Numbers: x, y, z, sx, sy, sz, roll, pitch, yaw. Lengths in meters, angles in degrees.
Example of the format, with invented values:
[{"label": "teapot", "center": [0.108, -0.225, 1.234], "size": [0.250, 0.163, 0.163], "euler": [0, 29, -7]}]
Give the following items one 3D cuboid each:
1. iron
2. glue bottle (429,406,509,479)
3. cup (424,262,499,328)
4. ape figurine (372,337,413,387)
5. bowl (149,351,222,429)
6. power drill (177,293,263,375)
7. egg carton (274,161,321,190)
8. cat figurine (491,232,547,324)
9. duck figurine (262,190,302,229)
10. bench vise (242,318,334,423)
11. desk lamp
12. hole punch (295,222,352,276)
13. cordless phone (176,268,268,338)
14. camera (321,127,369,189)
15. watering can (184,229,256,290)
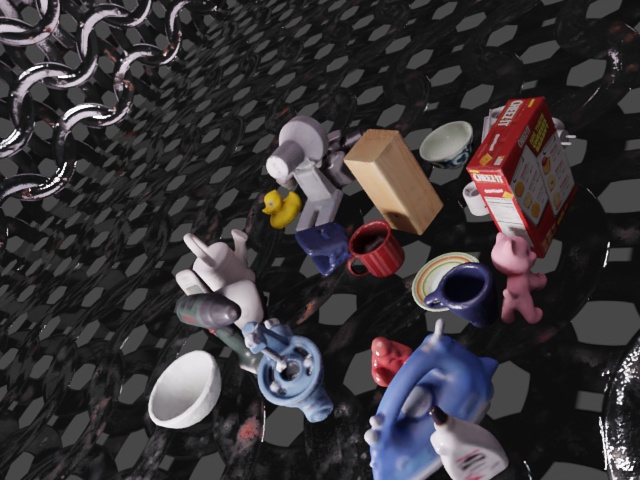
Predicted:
[{"label": "iron", "center": [0.135, 0.238, 0.816], "size": [0.258, 0.142, 0.118], "euler": [-50, 36, -15]}, {"label": "glue bottle", "center": [0.177, 0.256, 0.728], "size": [0.078, 0.174, 0.037], "euler": [-36, 35, 5]}, {"label": "cup", "center": [0.235, 0.102, 0.919], "size": [0.117, 0.095, 0.091], "euler": [-24, 37, 21]}, {"label": "ape figurine", "center": [0.112, 0.193, 0.933], "size": [0.077, 0.092, 0.076], "euler": [-29, 36, 15]}, {"label": "bowl", "center": [-0.258, 0.312, 1.157], "size": [0.167, 0.075, 0.167], "euler": [-25, 37, 20]}, {"label": "power drill", "center": [-0.175, 0.174, 1.118], "size": [0.228, 0.209, 0.076], "euler": [4, 53, 45]}, {"label": "egg carton", "center": [-0.063, -0.210, 1.575], "size": [0.150, 0.070, 0.107], "euler": [-39, 34, 1]}, {"label": "cat figurine", "center": [0.303, 0.050, 0.895], "size": [0.067, 0.118, 0.128], "euler": [-10, 44, 36]}, {"label": "duck figurine", "center": [-0.103, -0.091, 1.462], "size": [0.105, 0.086, 0.077], "euler": [-49, 35, -14]}, {"label": "bench vise", "center": [-0.080, 0.199, 0.990], "size": [0.121, 0.220, 0.206], "euler": [-48, 35, -12]}, {"label": "desk lamp", "center": [-0.035, -0.161, 1.364], "size": [0.117, 0.214, 0.203], "euler": [-12, 43, 34]}, {"label": "hole punch", "center": [0.011, 0.004, 1.242], "size": [0.101, 0.091, 0.108], "euler": [-39, 34, 0]}, {"label": "cordless phone", "center": [-0.211, 0.119, 1.234], "size": [0.147, 0.186, 0.094], "euler": [-24, 37, 21]}, {"label": "camera", "center": [0.067, -0.226, 1.444], "size": [0.136, 0.101, 0.143], "euler": [-27, 36, 18]}, {"label": "watering can", "center": [-0.240, 0.047, 1.336], "size": [0.100, 0.195, 0.173], "euler": [15, 61, 50]}]
